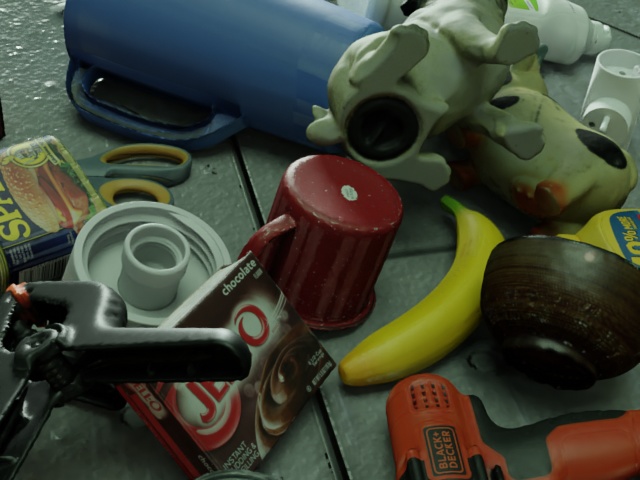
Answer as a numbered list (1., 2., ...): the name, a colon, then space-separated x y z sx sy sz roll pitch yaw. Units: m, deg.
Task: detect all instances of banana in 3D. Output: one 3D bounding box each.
1. banana: 0.082 0.037 0.710 0.070 0.037 0.197 6 36 28

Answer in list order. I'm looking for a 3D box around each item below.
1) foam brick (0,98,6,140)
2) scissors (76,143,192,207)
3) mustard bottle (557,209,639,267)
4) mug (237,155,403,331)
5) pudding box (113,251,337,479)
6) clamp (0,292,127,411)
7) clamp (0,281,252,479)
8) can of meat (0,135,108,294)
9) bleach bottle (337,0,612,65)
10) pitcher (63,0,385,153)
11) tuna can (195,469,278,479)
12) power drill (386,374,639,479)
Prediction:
1. foam brick: -0.291 -0.103 0.828 0.078 0.051 0.052 25 44 23
2. scissors: -0.193 -0.039 0.789 0.201 0.016 0.096 -7 42 -12
3. mustard bottle: 0.234 0.017 0.726 0.191 0.058 0.096 0 41 -4
4. mug: -0.005 0.001 0.689 0.117 0.082 0.093 -14 48 -37
5. pudding box: -0.053 0.075 0.612 0.039 0.090 0.113 -23 18 44
6. clamp: -0.211 0.079 0.633 0.172 0.039 0.120 29 41 31
7. clamp: -0.143 0.072 0.548 0.164 0.036 0.210 -35 28 -18
8. can of meat: -0.199 -0.017 0.722 0.083 0.057 0.102 -22 62 -32
9. bleach bottle: 0.145 -0.193 0.936 0.250 0.068 0.102 7 40 -19
10. pitcher: -0.078 -0.150 0.856 0.243 0.149 0.144 23 27 16
11. tuna can: -0.038 0.159 0.537 0.086 0.034 0.086 17 32 -12
12. power drill: 0.135 0.143 0.570 0.187 0.057 0.184 -1 41 -6
